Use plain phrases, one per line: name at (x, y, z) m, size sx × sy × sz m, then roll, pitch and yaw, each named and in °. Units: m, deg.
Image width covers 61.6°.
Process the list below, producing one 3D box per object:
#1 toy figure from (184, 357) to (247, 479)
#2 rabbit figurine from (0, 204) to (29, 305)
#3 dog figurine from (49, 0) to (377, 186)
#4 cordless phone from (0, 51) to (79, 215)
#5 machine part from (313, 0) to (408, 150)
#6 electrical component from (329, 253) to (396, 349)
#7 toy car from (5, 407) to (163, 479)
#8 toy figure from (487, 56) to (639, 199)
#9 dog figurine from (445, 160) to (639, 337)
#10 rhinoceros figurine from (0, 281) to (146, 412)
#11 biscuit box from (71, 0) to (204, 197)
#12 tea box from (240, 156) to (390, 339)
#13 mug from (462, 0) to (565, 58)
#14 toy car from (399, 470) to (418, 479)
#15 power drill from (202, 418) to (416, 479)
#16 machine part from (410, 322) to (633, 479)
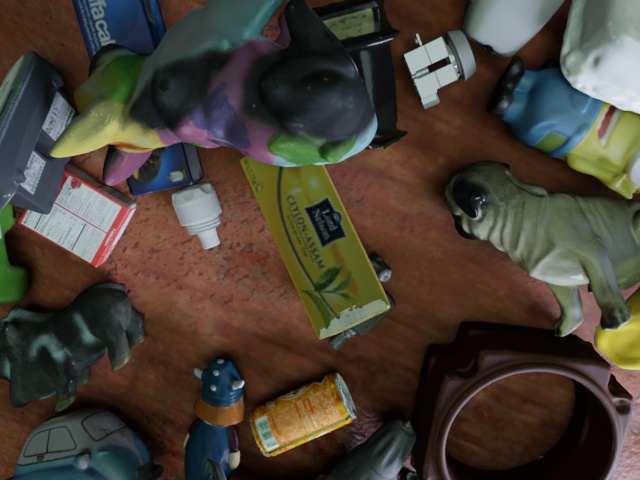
toy figure at (-0.113, 0.196, 0.579) m, size 0.064 × 0.058 × 0.154 m, roll 10°, pitch 98°, yaw -10°
rabbit figurine at (-0.394, 0.028, 0.500) m, size 0.170 × 0.159 × 0.121 m, roll 2°, pitch 114°, yaw 14°
dog figurine at (-0.089, -0.097, 0.415) m, size 0.219 × 0.108 × 0.191 m, roll -34°, pitch 76°, yaw 5°
cordless phone at (-0.325, -0.094, 0.475) m, size 0.184 × 0.088 × 0.146 m, roll 4°, pitch 65°, yaw 5°
machine part at (0.039, -0.152, 0.499) m, size 0.084 × 0.039 × 0.138 m, roll -8°, pitch 110°, yaw 27°
electrical component at (0.034, 0.061, 0.554) m, size 0.102 × 0.045 × 0.078 m, roll -36°, pitch 100°, yaw 7°
toy car at (-0.256, 0.231, 0.570) m, size 0.162 × 0.109 × 0.103 m, roll -11°, pitch 81°, yaw 13°
toy figure at (0.247, -0.107, 0.502) m, size 0.180 × 0.089 × 0.082 m, roll 25°, pitch 115°, yaw 2°
dog figurine at (0.235, -0.026, 0.519) m, size 0.172 × 0.121 × 0.190 m, roll -36°, pitch 83°, yaw -26°
rhinoceros figurine at (-0.274, 0.111, 0.547) m, size 0.190 × 0.073 × 0.112 m, roll -28°, pitch 103°, yaw 5°
biscuit box at (-0.166, -0.145, 0.495) m, size 0.063 × 0.059 × 0.202 m, roll -13°, pitch 103°, yaw 2°
tea box at (-0.001, -0.001, 0.485) m, size 0.068 × 0.098 × 0.169 m, roll -25°, pitch 78°, yaw 4°
mug at (0.165, -0.224, 0.473) m, size 0.109 × 0.081 × 0.107 m, roll 23°, pitch 111°, yaw -13°
toy car at (0.150, 0.340, 0.620) m, size 0.202 × 0.053 × 0.089 m, roll 28°, pitch 105°, yaw -8°
power drill at (-0.026, 0.269, 0.560) m, size 0.207 × 0.086 × 0.232 m, roll 11°, pitch 116°, yaw -37°
machine part at (0.206, 0.197, 0.569) m, size 0.201 × 0.087 × 0.201 m, roll 7°, pitch 102°, yaw -2°
